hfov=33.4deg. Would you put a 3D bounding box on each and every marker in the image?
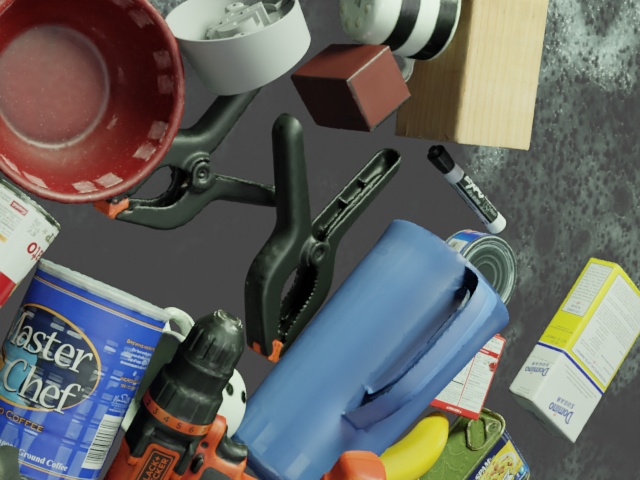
[{"bbox_3d":[0.140,-0.049,1.020,0.121,0.020,0.020,45,73,-33],"label":"marker"}]

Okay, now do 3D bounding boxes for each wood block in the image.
[{"bbox_3d":[0.137,-0.188,0.946,0.090,0.091,0.206,1,99,-36],"label":"wood block"}]

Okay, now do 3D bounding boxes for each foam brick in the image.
[{"bbox_3d":[0.025,-0.127,0.886,0.051,0.078,0.053,-43,122,-23],"label":"foam brick"}]

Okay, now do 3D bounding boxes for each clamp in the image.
[{"bbox_3d":[-0.006,0.001,0.901,0.164,0.036,0.210,1,110,-50],"label":"clamp"},{"bbox_3d":[-0.097,-0.066,0.832,0.171,0.039,0.120,-19,110,-36],"label":"clamp"}]

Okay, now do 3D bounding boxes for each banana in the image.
[{"bbox_3d":[0.057,0.199,0.978,0.197,0.070,0.037,-4,144,-37],"label":"banana"}]

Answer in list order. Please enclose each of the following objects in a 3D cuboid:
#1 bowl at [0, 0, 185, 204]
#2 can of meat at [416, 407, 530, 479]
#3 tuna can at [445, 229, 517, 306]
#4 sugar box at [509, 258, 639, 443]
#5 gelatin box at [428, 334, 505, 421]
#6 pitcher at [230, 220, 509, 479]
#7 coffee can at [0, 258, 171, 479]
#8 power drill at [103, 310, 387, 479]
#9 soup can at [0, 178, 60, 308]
[{"bbox_3d":[-0.179,-0.108,0.755,0.161,0.055,0.162,-8,103,-35],"label":"bowl"},{"bbox_3d":[0.155,0.233,1.063,0.102,0.058,0.084,-46,124,-19],"label":"can of meat"},{"bbox_3d":[0.150,0.034,1.034,0.085,0.034,0.086,-8,103,-35],"label":"tuna can"},{"bbox_3d":[0.279,0.117,1.138,0.093,0.048,0.176,44,77,-33],"label":"sugar box"},{"bbox_3d":[0.135,0.124,1.044,0.073,0.030,0.089,23,85,-35],"label":"gelatin box"},{"bbox_3d":[0.039,0.110,0.887,0.242,0.145,0.149,-47,150,-14],"label":"pitcher"},{"bbox_3d":[-0.181,0.097,0.764,0.102,0.103,0.140,27,83,-36],"label":"coffee can"},{"bbox_3d":[-0.049,0.158,0.774,0.187,0.057,0.184,27,105,-15],"label":"power drill"},{"bbox_3d":[-0.235,0.012,0.730,0.068,0.069,0.102,45,73,-33],"label":"soup can"}]
